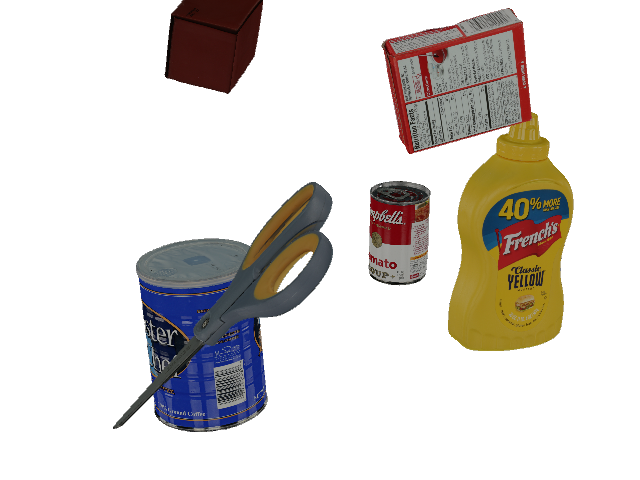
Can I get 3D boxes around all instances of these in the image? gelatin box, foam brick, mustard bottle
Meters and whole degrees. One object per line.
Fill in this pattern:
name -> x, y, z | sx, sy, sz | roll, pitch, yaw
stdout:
gelatin box -> 0.090, -0.105, 0.701 | 0.089, 0.073, 0.030 | -15, 35, -1
foam brick -> -0.080, -0.155, 0.808 | 0.053, 0.051, 0.078 | 14, 34, 5
mustard bottle -> 0.156, -0.009, 0.861 | 0.096, 0.192, 0.058 | -5, 20, -19

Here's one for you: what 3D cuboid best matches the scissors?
scissors -> -0.055, 0.053, 0.626 | 0.016, 0.202, 0.096 | 36, 4, -24

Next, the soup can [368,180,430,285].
soup can -> 0.089, -0.009, 1.213 | 0.068, 0.102, 0.068 | 0, 24, 0

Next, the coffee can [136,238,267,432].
coffee can -> -0.102, 0.081, 0.933 | 0.103, 0.140, 0.103 | -3, 20, 1
